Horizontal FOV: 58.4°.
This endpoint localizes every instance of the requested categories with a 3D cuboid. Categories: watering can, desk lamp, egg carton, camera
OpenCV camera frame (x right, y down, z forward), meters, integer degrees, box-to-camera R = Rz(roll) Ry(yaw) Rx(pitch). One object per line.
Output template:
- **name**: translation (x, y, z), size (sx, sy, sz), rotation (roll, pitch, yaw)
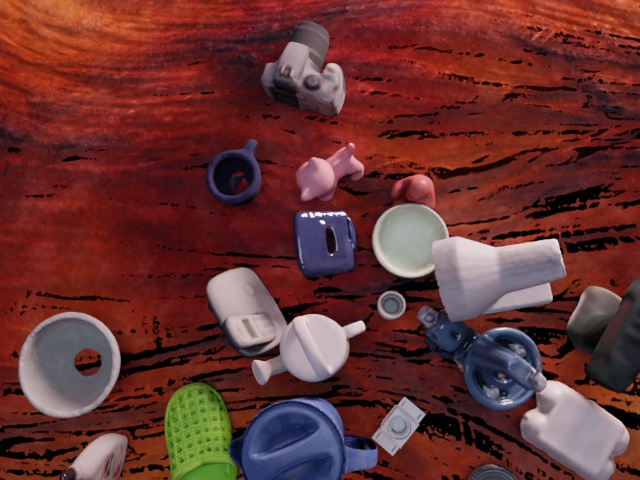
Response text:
- **watering can**: translation (-0.015, 0.167, 0.859), size (0.101, 0.194, 0.173), rotation (43, 86, 11)
- **desk lamp**: translation (0.261, 0.051, 0.849), size (0.203, 0.213, 0.118), rotation (-11, 79, 3)
- **egg carton**: translation (0.385, 0.290, 0.869), size (0.150, 0.069, 0.107), rotation (31, 84, 9)
- **camera**: translation (-0.018, -0.305, 0.993), size (0.143, 0.101, 0.137), rotation (19, 82, 8)

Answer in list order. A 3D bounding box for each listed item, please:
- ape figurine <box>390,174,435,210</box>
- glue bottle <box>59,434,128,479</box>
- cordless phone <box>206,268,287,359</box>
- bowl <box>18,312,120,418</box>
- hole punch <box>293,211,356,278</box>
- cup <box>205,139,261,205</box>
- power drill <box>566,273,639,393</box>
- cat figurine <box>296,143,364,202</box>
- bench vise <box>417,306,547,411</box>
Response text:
- **ape figurine**: translation (0.158, -0.078, 0.942), size (0.076, 0.092, 0.077), rotation (-45, 79, -4)
- **glue bottle**: translation (-0.345, 0.343, 0.864), size (0.037, 0.173, 0.078), rotation (6, 80, 6)
- **cordless phone**: translation (-0.124, 0.110, 0.883), size (0.094, 0.185, 0.147), rotation (-35, 79, -2)
- **bowl**: translation (-0.398, 0.204, 0.943), size (0.167, 0.075, 0.167), rotation (-1, 80, 4)
- **hole punch**: translation (0.009, 0.003, 0.940), size (0.101, 0.091, 0.109), rotation (-8, 79, 3)
- **cup**: translation (-0.132, -0.108, 0.969), size (0.091, 0.095, 0.118), rotation (25, 83, 9)
- **power drill**: translation (0.440, 0.106, 0.827), size (0.075, 0.208, 0.230), rotation (27, 83, 9)
- **cat figurine**: translation (0.010, -0.114, 0.947), size (0.128, 0.118, 0.067), rotation (-39, 79, -3)
- **bench vise**: translation (0.231, 0.175, 0.825), size (0.207, 0.220, 0.121), rotation (17, 81, 8)
